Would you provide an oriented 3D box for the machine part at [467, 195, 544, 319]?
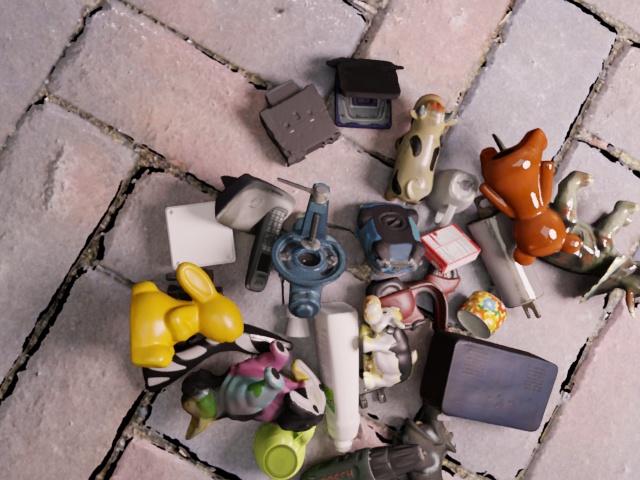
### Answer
[{"bbox_3d":[0.335,0.032,0.973,0.079,0.079,0.243,-26,90,-5],"label":"machine part"}]

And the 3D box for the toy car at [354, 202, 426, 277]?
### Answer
[{"bbox_3d":[0.122,0.010,0.941,0.109,0.162,0.102,-2,133,-9],"label":"toy car"}]

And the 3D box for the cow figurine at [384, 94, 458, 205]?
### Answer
[{"bbox_3d":[0.175,-0.161,0.943,0.085,0.127,0.194,13,89,-7],"label":"cow figurine"}]

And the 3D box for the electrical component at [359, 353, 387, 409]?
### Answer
[{"bbox_3d":[0.087,0.254,0.973,0.063,0.021,0.094,-15,90,-4],"label":"electrical component"}]

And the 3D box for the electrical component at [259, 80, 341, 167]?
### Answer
[{"bbox_3d":[-0.043,-0.214,0.964,0.115,0.058,0.134,-32,91,-7],"label":"electrical component"}]

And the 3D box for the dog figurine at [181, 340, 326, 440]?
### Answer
[{"bbox_3d":[-0.123,0.271,0.897,0.219,0.108,0.191,-33,114,20],"label":"dog figurine"}]

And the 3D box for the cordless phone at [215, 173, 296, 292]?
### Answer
[{"bbox_3d":[-0.121,-0.009,0.905,0.089,0.146,0.184,7,83,31],"label":"cordless phone"}]

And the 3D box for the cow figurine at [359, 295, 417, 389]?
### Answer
[{"bbox_3d":[0.115,0.169,0.902,0.098,0.068,0.167,-2,117,4],"label":"cow figurine"}]

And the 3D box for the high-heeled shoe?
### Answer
[{"bbox_3d":[-0.180,0.213,0.928,0.249,0.086,0.145,12,91,1],"label":"high-heeled shoe"}]

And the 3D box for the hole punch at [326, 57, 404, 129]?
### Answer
[{"bbox_3d":[0.081,-0.263,0.969,0.142,0.092,0.116,1,52,-2],"label":"hole punch"}]

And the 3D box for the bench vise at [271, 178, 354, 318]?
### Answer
[{"bbox_3d":[-0.012,-0.005,0.864,0.129,0.240,0.224,14,45,3],"label":"bench vise"}]

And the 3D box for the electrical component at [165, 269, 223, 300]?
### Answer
[{"bbox_3d":[-0.219,0.091,0.937,0.102,0.078,0.045,-1,127,-9],"label":"electrical component"}]

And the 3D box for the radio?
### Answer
[{"bbox_3d":[0.293,0.246,0.935,0.229,0.073,0.131,17,88,-20],"label":"radio"}]

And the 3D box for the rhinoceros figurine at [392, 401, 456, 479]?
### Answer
[{"bbox_3d":[0.189,0.377,0.951,0.112,0.073,0.190,1,88,-3],"label":"rhinoceros figurine"}]

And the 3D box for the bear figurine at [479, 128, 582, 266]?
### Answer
[{"bbox_3d":[0.349,-0.067,0.894,0.120,0.132,0.195,-24,106,32],"label":"bear figurine"}]

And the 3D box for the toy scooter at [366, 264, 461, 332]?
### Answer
[{"bbox_3d":[0.175,0.121,0.961,0.184,0.075,0.135,-16,91,-9],"label":"toy scooter"}]

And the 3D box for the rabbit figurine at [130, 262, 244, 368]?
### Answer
[{"bbox_3d":[-0.209,0.121,0.857,0.173,0.122,0.162,0,75,-7],"label":"rabbit figurine"}]

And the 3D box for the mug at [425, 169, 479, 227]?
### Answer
[{"bbox_3d":[0.233,-0.078,0.954,0.081,0.107,0.109,26,84,-1],"label":"mug"}]

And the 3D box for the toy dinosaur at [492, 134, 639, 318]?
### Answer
[{"bbox_3d":[0.442,-0.014,0.969,0.405,0.131,0.192,30,85,4],"label":"toy dinosaur"}]

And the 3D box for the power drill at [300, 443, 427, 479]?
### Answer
[{"bbox_3d":[0.086,0.455,0.900,0.232,0.086,0.207,-15,90,19],"label":"power drill"}]
